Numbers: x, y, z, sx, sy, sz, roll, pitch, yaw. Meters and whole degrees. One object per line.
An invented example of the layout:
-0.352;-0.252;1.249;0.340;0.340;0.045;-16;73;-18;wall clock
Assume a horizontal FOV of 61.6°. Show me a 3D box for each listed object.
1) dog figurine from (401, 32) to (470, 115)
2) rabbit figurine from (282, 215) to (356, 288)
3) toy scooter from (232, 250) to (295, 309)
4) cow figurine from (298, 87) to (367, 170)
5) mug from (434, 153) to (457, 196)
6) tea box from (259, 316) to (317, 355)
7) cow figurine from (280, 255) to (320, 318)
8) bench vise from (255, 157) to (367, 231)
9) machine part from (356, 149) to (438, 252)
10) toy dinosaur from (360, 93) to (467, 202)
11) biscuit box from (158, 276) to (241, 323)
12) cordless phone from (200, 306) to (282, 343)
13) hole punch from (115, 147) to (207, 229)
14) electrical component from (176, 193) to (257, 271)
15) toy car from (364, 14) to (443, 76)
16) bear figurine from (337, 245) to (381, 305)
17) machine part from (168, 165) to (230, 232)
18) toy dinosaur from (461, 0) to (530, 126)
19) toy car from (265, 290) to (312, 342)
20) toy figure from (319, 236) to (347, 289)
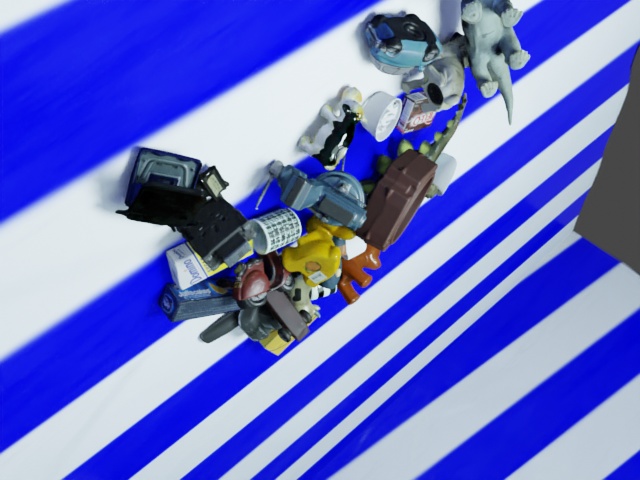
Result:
0.297;-0.369;1.173;0.190;0.172;0.121;-28;156;-16;dog figurine
-0.003;-0.004;1.243;0.122;0.173;0.162;34;126;-22;rabbit figurine
-0.131;0.069;1.202;0.184;0.075;0.135;-23;104;-50;toy scooter
0.041;-0.226;1.089;0.167;0.098;0.068;-53;143;11;cow figurine
0.347;-0.186;1.534;0.107;0.081;0.109;-55;145;-3;mug
-0.093;0.230;1.489;0.169;0.068;0.098;-44;150;-2;tea box
-0.051;0.128;1.363;0.085;0.127;0.194;-20;138;-33;cow figurine
0.003;-0.105;1.141;0.241;0.224;0.128;-56;165;-68;bench vise
0.172;-0.087;1.192;0.201;0.087;0.201;-40;157;-53;machine part
0.222;-0.163;1.365;0.471;0.105;0.198;-50;149;15;toy dinosaur
-0.250;0.126;1.179;0.202;0.059;0.062;-3;130;-50;biscuit box
-0.200;0.221;1.356;0.184;0.089;0.146;-31;149;-4;cordless phone
-0.258;-0.084;0.893;0.142;0.092;0.116;6;146;-35;hole punch
-0.190;-0.010;1.020;0.115;0.134;0.058;-44;150;-10;electrical component
0.153;-0.373;1.055;0.161;0.109;0.103;-13;155;-31;toy car
0.119;0.073;1.493;0.196;0.132;0.120;-23;153;-45;bear figurine
-0.232;-0.076;0.988;0.139;0.039;0.084;-44;158;-7;machine part
0.342;-0.435;1.096;0.131;0.192;0.404;-9;141;13;toy dinosaur
-0.101;0.155;1.288;0.089;0.202;0.053;-42;-171;-31;toy car
0.032;0.042;1.324;0.058;0.064;0.154;-7;113;-72;toy figure
